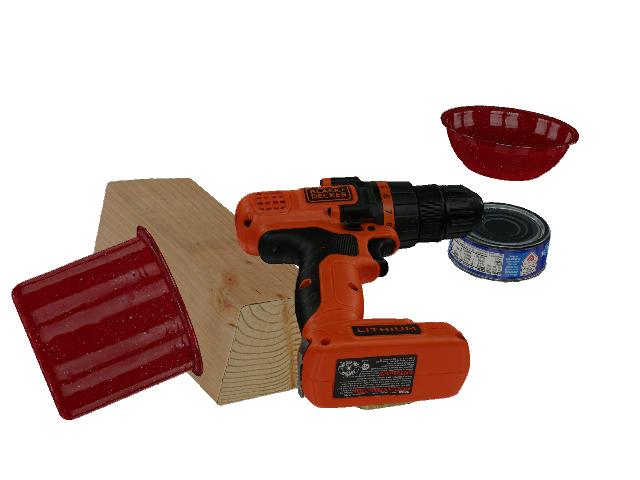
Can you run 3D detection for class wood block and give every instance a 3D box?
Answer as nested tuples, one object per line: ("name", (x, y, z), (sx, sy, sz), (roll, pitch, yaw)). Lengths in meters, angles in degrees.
("wood block", (-0.096, 0.034, 0.879), (0.090, 0.091, 0.206), (-6, 32, -41))

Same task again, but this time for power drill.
("power drill", (0.041, 0.026, 0.725), (0.184, 0.057, 0.188), (-5, 38, -8))

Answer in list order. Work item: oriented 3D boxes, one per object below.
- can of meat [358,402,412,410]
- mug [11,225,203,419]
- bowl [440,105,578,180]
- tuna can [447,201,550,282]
("can of meat", (0.087, 0.170, 1.404), (0.102, 0.084, 0.057), (-4, 25, -20))
("mug", (-0.125, 0.050, 0.612), (0.081, 0.093, 0.117), (-22, 3, -16))
("bowl", (0.218, -0.111, 1.254), (0.162, 0.055, 0.162), (5, 23, -2))
("tuna can", (0.154, 0.000, 0.922), (0.086, 0.034, 0.086), (3, 29, -2))
